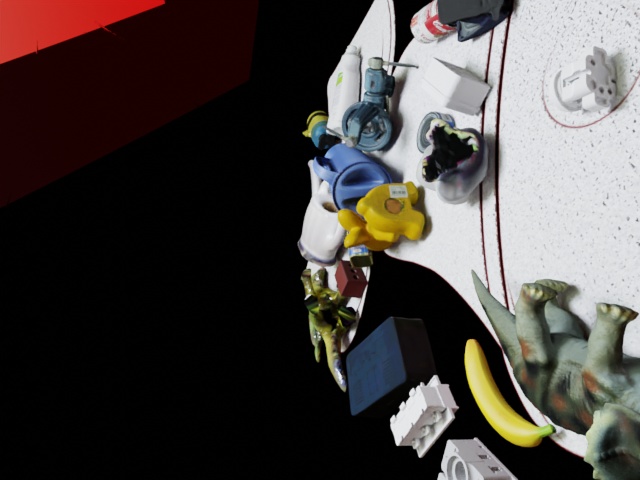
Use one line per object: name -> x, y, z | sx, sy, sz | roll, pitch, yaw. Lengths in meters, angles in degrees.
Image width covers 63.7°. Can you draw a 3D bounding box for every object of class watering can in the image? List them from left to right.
watering can -> 0.004, -0.071, 1.409 | 0.354, 0.104, 0.220 | -117, 40, -57

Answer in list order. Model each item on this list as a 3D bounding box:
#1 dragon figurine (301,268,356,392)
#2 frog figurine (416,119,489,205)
dragon figurine -> 0.015, 0.226, 1.317 | 0.237, 0.122, 0.420 | 96, 171, -51
frog figurine -> 0.227, -0.124, 0.891 | 0.157, 0.122, 0.139 | 49, -150, -68
